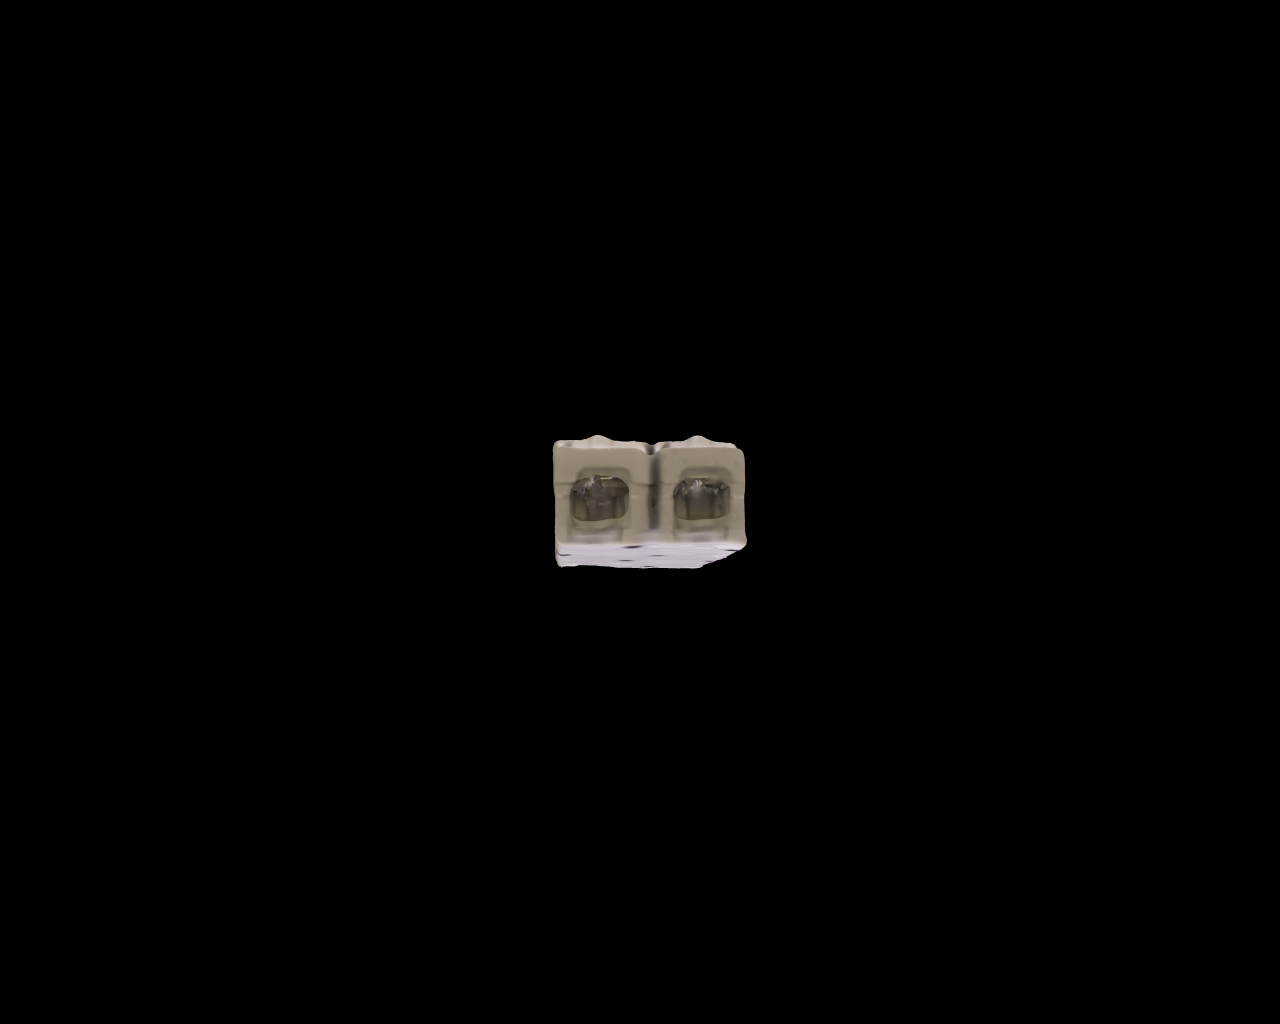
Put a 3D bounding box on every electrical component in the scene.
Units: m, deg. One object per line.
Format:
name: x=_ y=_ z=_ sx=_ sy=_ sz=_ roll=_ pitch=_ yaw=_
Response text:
electrical component: x=0.001 y=-0.003 z=0.650 sx=0.105 sy=0.060 sz=0.186 roll=0 pitch=-7 yaw=-4
